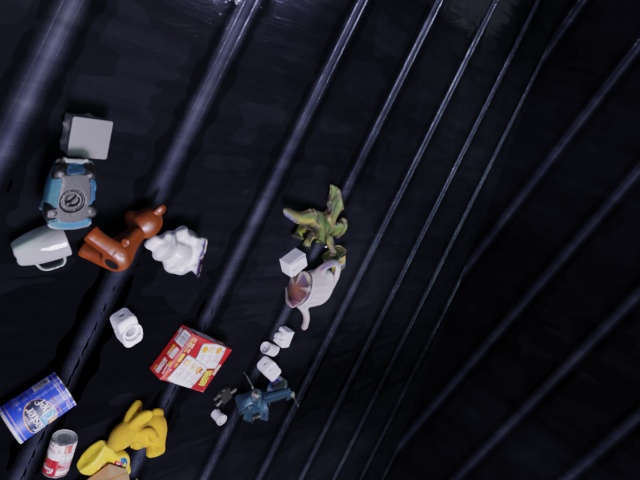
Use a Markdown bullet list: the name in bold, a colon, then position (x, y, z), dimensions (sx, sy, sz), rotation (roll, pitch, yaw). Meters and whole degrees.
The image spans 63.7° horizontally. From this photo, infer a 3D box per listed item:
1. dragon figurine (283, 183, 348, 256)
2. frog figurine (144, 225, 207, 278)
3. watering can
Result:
- **dragon figurine**: position (0.006, -0.093, 1.849), dimensions (0.403, 0.122, 0.247), rotation (53, 52, -53)
- **frog figurine**: position (-0.400, 0.026, 1.402), dimensions (0.159, 0.125, 0.135), rotation (13, 116, -27)
- **watering can**: position (-0.042, 0.218, 1.958), dimensions (0.224, 0.105, 0.343), rotation (5, 119, -50)
